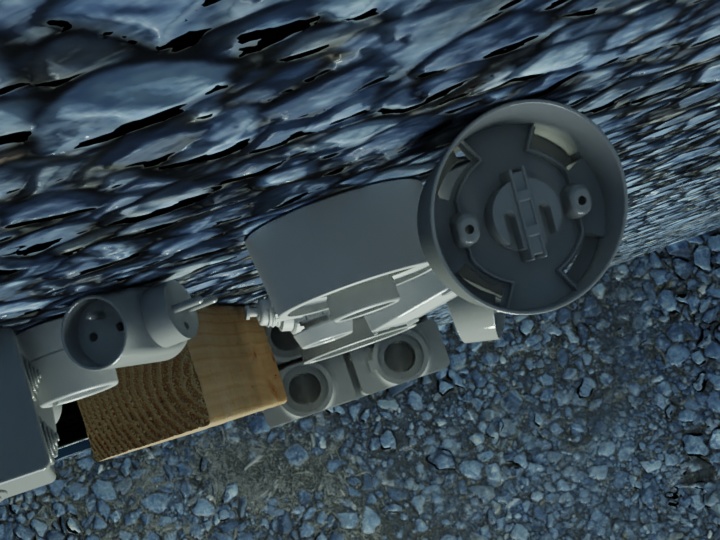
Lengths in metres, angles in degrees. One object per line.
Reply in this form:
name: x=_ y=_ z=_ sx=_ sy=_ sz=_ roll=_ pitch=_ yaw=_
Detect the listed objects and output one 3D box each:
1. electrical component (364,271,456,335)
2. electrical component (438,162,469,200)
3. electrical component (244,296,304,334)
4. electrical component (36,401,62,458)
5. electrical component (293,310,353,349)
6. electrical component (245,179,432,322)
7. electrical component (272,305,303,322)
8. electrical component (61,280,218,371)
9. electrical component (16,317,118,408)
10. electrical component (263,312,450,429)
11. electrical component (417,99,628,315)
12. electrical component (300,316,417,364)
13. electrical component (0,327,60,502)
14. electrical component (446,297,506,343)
electrical component: x=0.046 y=0.000 z=0.836 sx=0.096 sy=0.061 sz=0.062 roll=-32 pitch=168 yaw=32
electrical component: x=0.077 y=-0.038 z=0.628 sx=0.055 sy=0.047 sz=0.055 roll=-19 pitch=174 yaw=-2
electrical component: x=-0.055 y=0.033 z=0.884 sx=0.078 sy=0.040 sz=0.040 roll=-2 pitch=169 yaw=-16
electrical component: x=-0.226 y=0.093 z=0.718 sx=0.043 sy=0.077 sz=0.079 roll=-21 pitch=173 yaw=11
electrical component: x=-0.034 y=0.029 z=0.835 sx=0.048 sy=0.055 sz=0.066 roll=-20 pitch=174 yaw=6
electrical component: x=-0.006 y=-0.004 z=0.618 sx=0.108 sy=0.060 sz=0.108 roll=-19 pitch=174 yaw=-2
electrical component: x=-0.034 y=0.010 z=0.732 sx=0.055 sy=0.048 sz=0.066 roll=-11 pitch=172 yaw=-6
electrical component: x=-0.123 y=0.030 z=0.640 sx=0.079 sy=0.043 sz=0.077 roll=-21 pitch=173 yaw=17
electrical component: x=-0.183 y=0.057 z=0.676 sx=0.055 sy=0.047 sz=0.055 roll=-19 pitch=174 yaw=-2
electrical component: x=-0.017 y=0.076 z=1.059 sx=0.186 sy=0.105 sz=0.060 roll=-18 pitch=173 yaw=-5
electrical component: x=0.077 y=-0.027 z=0.522 sx=0.099 sy=0.099 sz=0.064 roll=-18 pitch=180 yaw=-11
electrical component: x=-0.009 y=0.039 z=0.972 sx=0.108 sy=0.060 sz=0.108 roll=-19 pitch=173 yaw=-2
electrical component: x=-0.228 y=0.091 z=0.615 sx=0.100 sy=0.099 sz=0.048 roll=-17 pitch=161 yaw=-13
electrical component: x=0.116 y=0.020 z=1.030 sx=0.064 sy=0.099 sz=0.099 roll=-14 pitch=175 yaw=14
